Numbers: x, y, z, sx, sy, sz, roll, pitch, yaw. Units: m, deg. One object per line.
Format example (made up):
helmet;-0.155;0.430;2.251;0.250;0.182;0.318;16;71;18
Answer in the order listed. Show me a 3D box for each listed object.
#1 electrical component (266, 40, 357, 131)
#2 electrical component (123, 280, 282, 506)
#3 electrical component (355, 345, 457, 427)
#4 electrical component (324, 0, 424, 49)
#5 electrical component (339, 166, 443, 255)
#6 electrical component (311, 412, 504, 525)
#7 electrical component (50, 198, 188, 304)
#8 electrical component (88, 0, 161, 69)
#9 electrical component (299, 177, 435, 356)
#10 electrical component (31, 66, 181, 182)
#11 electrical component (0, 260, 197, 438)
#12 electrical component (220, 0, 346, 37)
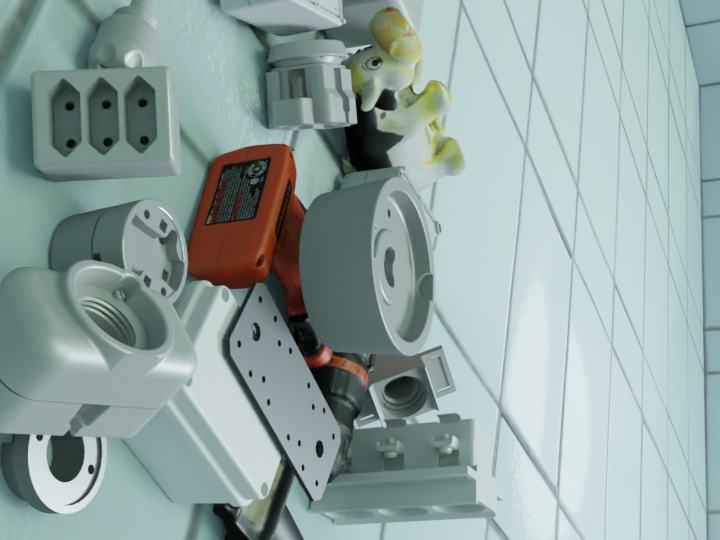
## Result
electrical component;-0.035;-0.129;0.755;0.078;0.058;0.057;-14;100;-65
electrical component;-0.088;0.069;0.591;0.078;0.057;0.113;-71;146;-43
electrical component;0.027;0.082;0.824;0.063;0.081;0.042;-112;-177;-61
electrical component;0.009;-0.238;0.850;0.057;0.078;0.113;56;36;-50
electrical component;0.021;-0.027;0.847;0.096;0.061;0.061;54;41;-45
electrical component;0.031;0.141;0.758;0.079;0.121;0.063;44;42;-55
electrical component;-0.122;-0.006;0.544;0.055;0.047;0.055;-6;90;-66
electrical component;-0.125;-0.126;0.583;0.035;0.035;0.061;56;34;-47
electrical component;0.000;0.000;0.656;0.108;0.060;0.108;-5;90;-68
electrical component;-0.124;-0.069;0.544;0.076;0.066;0.047;128;-41;-83
electrical component;-0.123;0.035;0.481;0.095;0.059;0.053;15;37;-52
electrical component;-0.053;-0.197;0.726;0.096;0.061;0.061;3;83;-65
